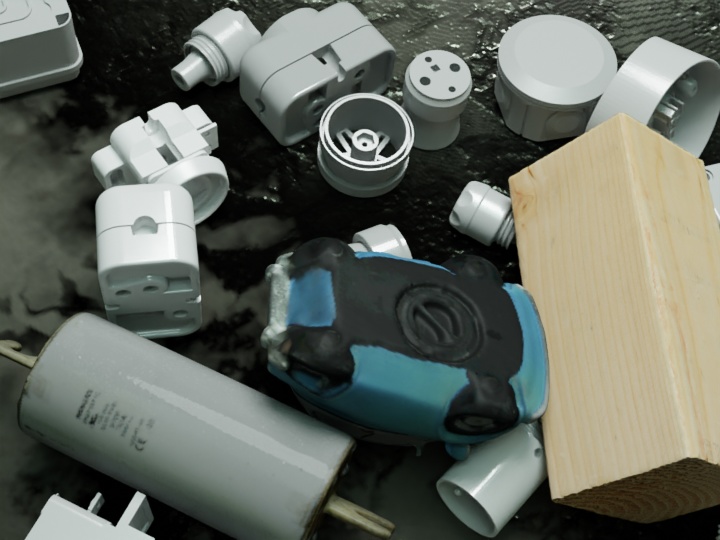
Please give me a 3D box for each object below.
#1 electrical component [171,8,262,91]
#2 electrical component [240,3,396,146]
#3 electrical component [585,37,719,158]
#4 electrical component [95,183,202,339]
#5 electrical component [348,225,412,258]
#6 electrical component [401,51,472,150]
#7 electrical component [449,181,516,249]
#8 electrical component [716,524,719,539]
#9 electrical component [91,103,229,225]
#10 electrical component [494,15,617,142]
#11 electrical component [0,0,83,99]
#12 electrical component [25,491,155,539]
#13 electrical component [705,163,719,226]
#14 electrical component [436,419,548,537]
[{"bbox_3d":[-0.100,-0.146,0.730,0.043,0.043,0.062,41,67,16],"label":"electrical component"},{"bbox_3d":[-0.032,-0.135,0.725,0.095,0.053,0.059,-32,69,-21],"label":"electrical component"},{"bbox_3d":[0.194,-0.100,0.708,0.064,0.099,0.099,36,64,20],"label":"electrical component"},{"bbox_3d":[-0.121,-0.007,0.621,0.054,0.095,0.059,-5,62,-9],"label":"electrical component"},{"bbox_3d":[0.000,0.000,0.660,0.055,0.045,0.045,-21,65,-17],"label":"electrical component"},{"bbox_3d":[0.049,-0.114,0.721,0.045,0.055,0.045,3,61,-5],"label":"electrical component"},{"bbox_3d":[0.090,-0.030,0.692,0.061,0.035,0.035,29,62,7],"label":"electrical component"},{"bbox_3d":[0.211,0.183,0.572,0.061,0.061,0.096,-20,65,-16],"label":"electrical component"},{"bbox_3d":[-0.119,-0.062,0.674,0.078,0.058,0.057,-30,66,-20],"label":"electrical component"},{"bbox_3d":[0.132,-0.132,0.740,0.080,0.051,0.080,1,59,-2],"label":"electrical component"},{"bbox_3d":[-0.249,-0.158,0.712,0.113,0.057,0.078,-18,65,-15],"label":"electrical component"},{"bbox_3d":[-0.144,0.153,0.563,0.064,0.042,0.081,23,61,10],"label":"electrical component"},{"bbox_3d":[0.271,-0.018,0.692,0.109,0.056,0.108,-13,64,-13],"label":"electrical component"},{"bbox_3d":[0.086,0.107,0.611,0.043,0.043,0.081,41,65,15],"label":"electrical component"}]
